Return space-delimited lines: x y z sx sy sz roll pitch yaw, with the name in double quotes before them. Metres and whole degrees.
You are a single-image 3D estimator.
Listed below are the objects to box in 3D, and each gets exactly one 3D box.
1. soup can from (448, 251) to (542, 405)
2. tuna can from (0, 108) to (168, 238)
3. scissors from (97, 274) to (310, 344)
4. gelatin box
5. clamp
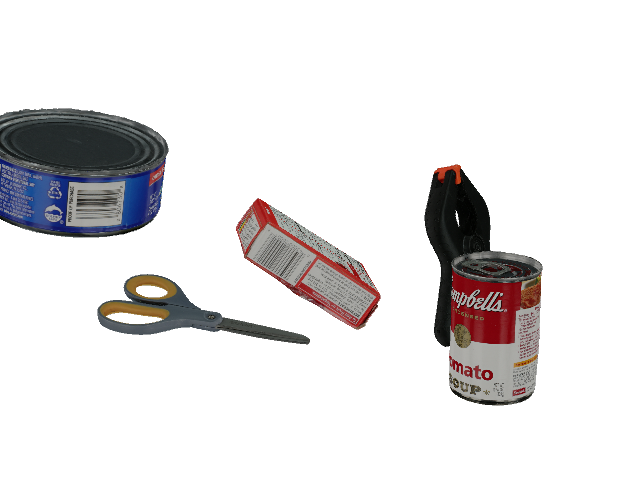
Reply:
"soup can" 0.133 0.066 0.817 0.068 0.102 0.068 0 16 0
"tuna can" -0.116 -0.033 0.503 0.086 0.034 0.086 8 23 -4
"scissors" -0.112 0.066 1.031 0.201 0.016 0.096 2 33 -4
"gelatin box" -0.009 0.014 0.679 0.089 0.030 0.073 33 7 -15
"clamp" 0.134 0.016 1.028 0.039 0.171 0.120 -14 10 43
